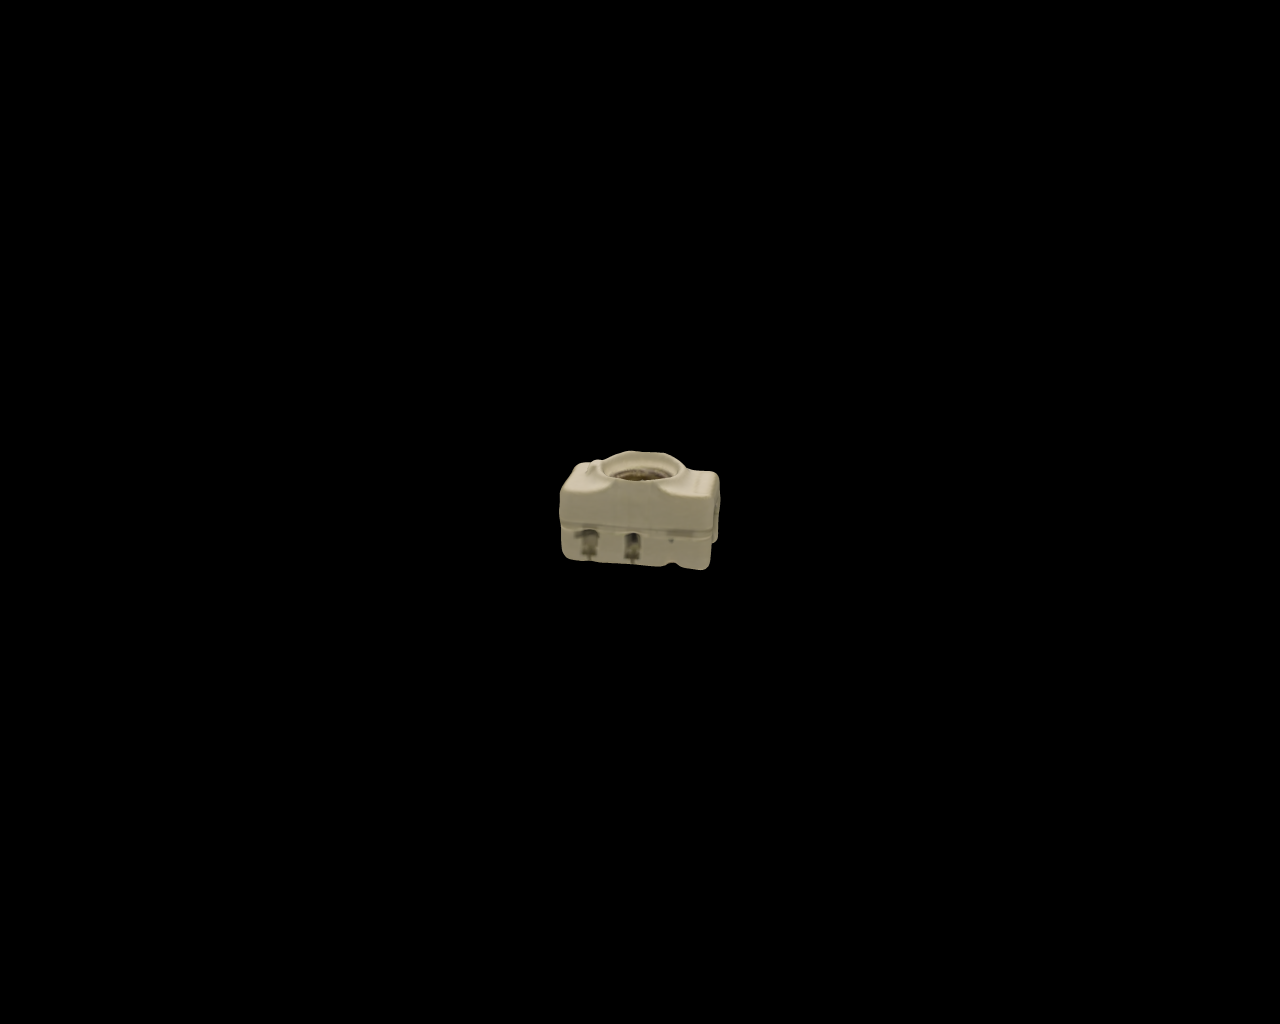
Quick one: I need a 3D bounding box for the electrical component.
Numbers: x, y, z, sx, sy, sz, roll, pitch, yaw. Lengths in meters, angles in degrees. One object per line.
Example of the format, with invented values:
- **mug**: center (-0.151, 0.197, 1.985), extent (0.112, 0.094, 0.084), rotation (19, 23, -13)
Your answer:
- **electrical component**: center (0.001, -0.003, 0.650), extent (0.089, 0.055, 0.050), rotation (4, 24, 9)
